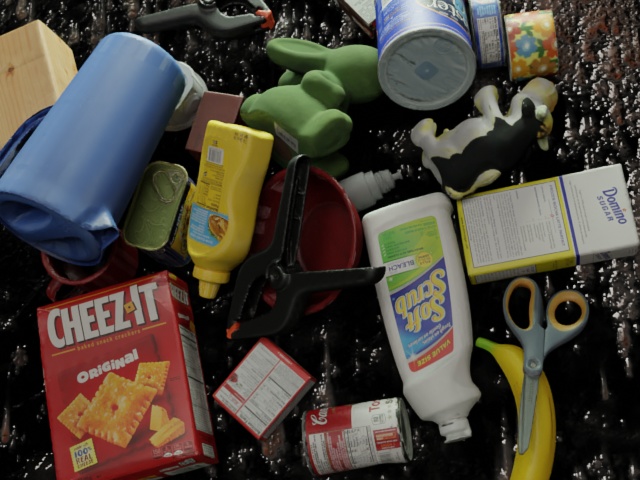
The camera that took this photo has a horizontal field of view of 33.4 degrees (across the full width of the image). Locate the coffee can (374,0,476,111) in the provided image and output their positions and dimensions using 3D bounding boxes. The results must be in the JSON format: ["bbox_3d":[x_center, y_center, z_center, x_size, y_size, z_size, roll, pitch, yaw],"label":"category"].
[{"bbox_3d":[0.112,-0.223,1.158,0.103,0.103,0.140,-11,43,11],"label":"coffee can"}]

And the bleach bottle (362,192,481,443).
[{"bbox_3d":[0.119,0.083,1.112,0.102,0.068,0.251,-17,72,9],"label":"bleach bottle"}]

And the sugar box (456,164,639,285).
[{"bbox_3d":[0.237,-0.015,1.121,0.176,0.048,0.093,-10,71,8],"label":"sugar box"}]

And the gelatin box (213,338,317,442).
[{"bbox_3d":[-0.060,0.161,1.151,0.073,0.030,0.089,39,87,21],"label":"gelatin box"}]

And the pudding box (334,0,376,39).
[{"bbox_3d":[0.059,-0.307,1.262,0.090,0.039,0.113,-40,70,-2],"label":"pudding box"}]

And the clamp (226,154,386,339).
[{"bbox_3d":[-0.027,0.040,1.106,0.165,0.036,0.210,50,120,30],"label":"clamp"}]

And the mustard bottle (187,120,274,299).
[{"bbox_3d":[-0.105,-0.030,1.165,0.096,0.058,0.192,20,100,50],"label":"mustard bottle"}]

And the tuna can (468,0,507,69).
[{"bbox_3d":[0.184,-0.232,1.178,0.034,0.086,0.086,-7,71,8],"label":"tuna can"}]

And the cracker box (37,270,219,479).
[{"bbox_3d":[-0.214,0.158,1.170,0.164,0.072,0.214,-16,69,9],"label":"cracker box"}]

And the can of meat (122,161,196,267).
[{"bbox_3d":[-0.172,-0.027,1.209,0.057,0.084,0.102,12,77,18],"label":"can of meat"}]

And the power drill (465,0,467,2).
[{"bbox_3d":[0.194,-0.382,1.224,0.184,0.057,0.188,-23,79,6],"label":"power drill"}]

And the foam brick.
[{"bbox_3d":[-0.115,-0.126,1.244,0.053,0.051,0.078,13,77,19],"label":"foam brick"}]

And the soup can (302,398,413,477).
[{"bbox_3d":[0.039,0.201,1.092,0.102,0.068,0.068,-11,71,11],"label":"soup can"}]

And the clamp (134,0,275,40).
[{"bbox_3d":[-0.141,-0.282,1.306,0.172,0.039,0.120,26,83,20],"label":"clamp"}]

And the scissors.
[{"bbox_3d":[0.230,0.120,1.062,0.096,0.016,0.201,-5,52,2],"label":"scissors"}]

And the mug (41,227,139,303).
[{"bbox_3d":[-0.265,0.026,1.219,0.093,0.081,0.117,34,84,22],"label":"mug"}]

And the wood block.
[{"bbox_3d":[-0.335,-0.146,1.287,0.091,0.090,0.206,-21,69,8],"label":"wood block"}]

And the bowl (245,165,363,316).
[{"bbox_3d":[-0.008,0.001,1.154,0.162,0.055,0.162,-2,86,41],"label":"bowl"}]

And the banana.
[{"bbox_3d":[0.204,0.189,1.072,0.070,0.037,0.198,-18,66,32],"label":"banana"}]

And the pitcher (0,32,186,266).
[{"bbox_3d":[-0.253,-0.106,1.158,0.149,0.145,0.242,32,63,-15],"label":"pitcher"}]
